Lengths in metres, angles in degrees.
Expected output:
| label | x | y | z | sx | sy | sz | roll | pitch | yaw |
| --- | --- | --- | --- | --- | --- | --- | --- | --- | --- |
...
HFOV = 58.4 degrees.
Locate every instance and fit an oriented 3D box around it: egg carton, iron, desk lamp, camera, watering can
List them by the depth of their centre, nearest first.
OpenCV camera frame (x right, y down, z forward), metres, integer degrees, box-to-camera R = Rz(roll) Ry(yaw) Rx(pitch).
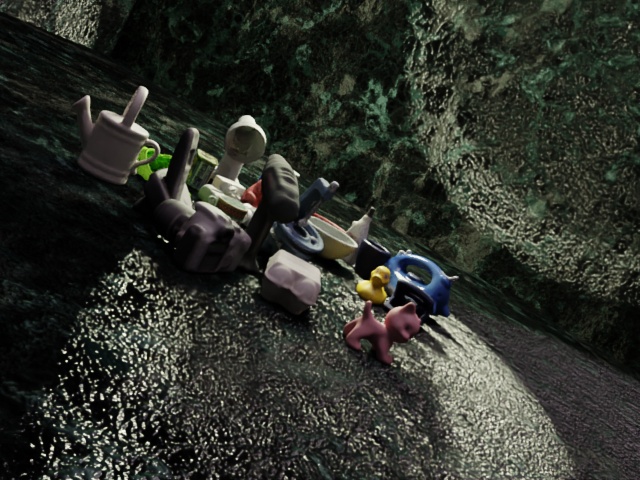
| label | x | y | z | sx | sy | sz | roll | pitch | yaw |
| --- | --- | --- | --- | --- | --- | --- | --- | --- | --- |
| camera | -0.204 | -0.019 | 0.973 | 0.136 | 0.101 | 0.144 | 35 | 11 | 23 |
| egg carton | -0.052 | 0.075 | 1.036 | 0.107 | 0.069 | 0.150 | 29 | 10 | -7 |
| watering can | -0.398 | -0.219 | 1.128 | 0.174 | 0.194 | 0.100 | 20 | 14 | -44 |
| iron | 0.254 | 0.102 | 1.559 | 0.257 | 0.141 | 0.119 | 38 | 13 | 38 |
| desk lamp | -0.252 | -0.271 | 1.730 | 0.118 | 0.213 | 0.203 | 26 | 11 | -22 |

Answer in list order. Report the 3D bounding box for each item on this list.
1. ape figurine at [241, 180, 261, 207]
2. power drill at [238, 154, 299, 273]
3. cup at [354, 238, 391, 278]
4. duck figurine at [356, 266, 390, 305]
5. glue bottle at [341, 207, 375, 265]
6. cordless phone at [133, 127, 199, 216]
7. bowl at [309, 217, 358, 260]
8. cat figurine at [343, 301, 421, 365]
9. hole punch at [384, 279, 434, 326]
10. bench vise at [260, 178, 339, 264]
| label | x | y | z | sx | sy | sz | roll | pitch | yaw |
| --- | --- | --- | --- | --- | --- | --- | --- | --- | --- |
| ape figurine | -0.175 | -0.128 | 1.603 | 0.078 | 0.092 | 0.076 | 19 | 15 | -48 |
| power drill | -0.110 | -0.053 | 1.099 | 0.076 | 0.208 | 0.229 | 26 | 11 | -24 |
| cup | 0.144 | 0.058 | 1.594 | 0.091 | 0.095 | 0.118 | 38 | 13 | 38 |
| duck figurine | 0.140 | 0.104 | 1.388 | 0.077 | 0.086 | 0.105 | 33 | 11 | 14 |
| glue bottle | 0.108 | -0.018 | 1.635 | 0.078 | 0.173 | 0.037 | 37 | 12 | 35 |
| cordless phone | -0.261 | -0.124 | 1.084 | 0.094 | 0.185 | 0.147 | 29 | 10 | -7 |
| bowl | 0.014 | 0.006 | 1.539 | 0.167 | 0.074 | 0.167 | 29 | 10 | -5 |
| cat figurine | 0.121 | 0.151 | 1.018 | 0.128 | 0.117 | 0.067 | 27 | 11 | -18 |
| hole punch | 0.221 | 0.149 | 1.382 | 0.108 | 0.091 | 0.101 | 34 | 11 | 20 |
| bench vise | -0.059 | -0.052 | 1.202 | 0.206 | 0.219 | 0.122 | 35 | 12 | 28 |
